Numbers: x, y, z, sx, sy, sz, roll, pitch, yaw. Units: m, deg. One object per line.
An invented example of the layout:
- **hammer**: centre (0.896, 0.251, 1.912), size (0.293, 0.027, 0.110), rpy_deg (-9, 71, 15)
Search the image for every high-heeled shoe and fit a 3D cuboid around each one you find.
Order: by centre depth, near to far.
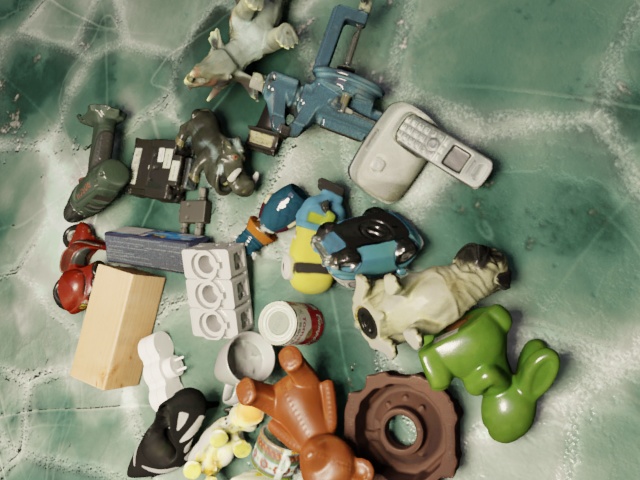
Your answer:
- **high-heeled shoe**: centre (-0.268, 0.329, 0.881), size (0.249, 0.145, 0.086), rpy_deg (-44, 67, 10)

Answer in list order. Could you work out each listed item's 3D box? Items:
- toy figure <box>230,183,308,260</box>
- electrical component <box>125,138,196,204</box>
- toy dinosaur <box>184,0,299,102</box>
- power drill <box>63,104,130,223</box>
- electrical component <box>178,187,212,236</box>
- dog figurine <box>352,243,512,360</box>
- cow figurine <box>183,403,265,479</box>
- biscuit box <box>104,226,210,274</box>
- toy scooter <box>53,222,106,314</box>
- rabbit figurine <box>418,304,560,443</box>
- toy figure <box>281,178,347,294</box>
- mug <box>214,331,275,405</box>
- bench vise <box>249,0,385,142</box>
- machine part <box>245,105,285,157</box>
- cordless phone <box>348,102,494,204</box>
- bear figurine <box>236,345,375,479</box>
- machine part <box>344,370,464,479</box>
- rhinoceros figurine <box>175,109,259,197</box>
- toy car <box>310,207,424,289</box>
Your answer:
- **toy figure**: centre (-0.085, -0.028, 0.906), size (0.154, 0.057, 0.064), rpy_deg (-43, 61, 18)
- **electrical component**: centre (-0.293, -0.129, 1.014), size (0.134, 0.058, 0.114), rpy_deg (11, 89, 25)
- **toy dinosaur**: centre (-0.110, -0.412, 0.943), size (0.192, 0.131, 0.405), rpy_deg (-15, 55, 56)
- **power drill**: centre (-0.449, -0.151, 1.061), size (0.232, 0.086, 0.207), rpy_deg (-15, 65, 45)
- **electrical component**: centre (-0.233, -0.051, 0.994), size (0.063, 0.021, 0.094), rpy_deg (2, 83, 25)
- **dog figurine**: centre (0.155, 0.077, 0.761), size (0.172, 0.190, 0.121), rpy_deg (-9, 98, 60)
- **cow figurine**: centre (-0.146, 0.312, 0.868), size (0.068, 0.098, 0.167), rpy_deg (39, 93, -10)
- **biscuit box**: centre (-0.297, 0.018, 0.982), size (0.203, 0.059, 0.062), rpy_deg (7, 106, 25)
- **toy scooter**: centre (-0.448, 0.050, 1.046), size (0.135, 0.075, 0.184), rpy_deg (-8, 74, 23)
- **rabbit figurine**: centre (0.235, 0.179, 0.719), size (0.159, 0.121, 0.170), rpy_deg (-30, 89, 10)
- **toy figure**: centre (-0.002, -0.003, 0.853), size (0.089, 0.082, 0.180), rpy_deg (20, 88, 27)
- **mug**: centre (-0.129, 0.208, 0.856), size (0.107, 0.081, 0.109), rpy_deg (-37, 40, 57)
- **bench vise**: centre (0.012, -0.266, 0.846), size (0.224, 0.129, 0.240), rpy_deg (20, 95, 4)
- **machine part**: centre (-0.086, -0.218, 0.948), size (0.084, 0.039, 0.138), rpy_deg (17, 91, 33)
- **cordless phone**: centre (0.149, -0.105, 0.802), size (0.184, 0.088, 0.146), rpy_deg (36, 96, 20)
- **bear figurine**: centre (-0.021, 0.268, 0.750), size (0.120, 0.131, 0.196), rpy_deg (-36, 41, 6)
- **machine part**: centre (0.119, 0.271, 0.769), size (0.180, 0.056, 0.179), rpy_deg (-4, 81, 24)
- **rhinoceros figurine**: centre (-0.177, -0.148, 0.950), size (0.112, 0.073, 0.190), rpy_deg (-41, 66, 20)
- **toy car**: centre (0.066, 0.024, 0.798), size (0.109, 0.162, 0.102), rpy_deg (50, 146, 41)
